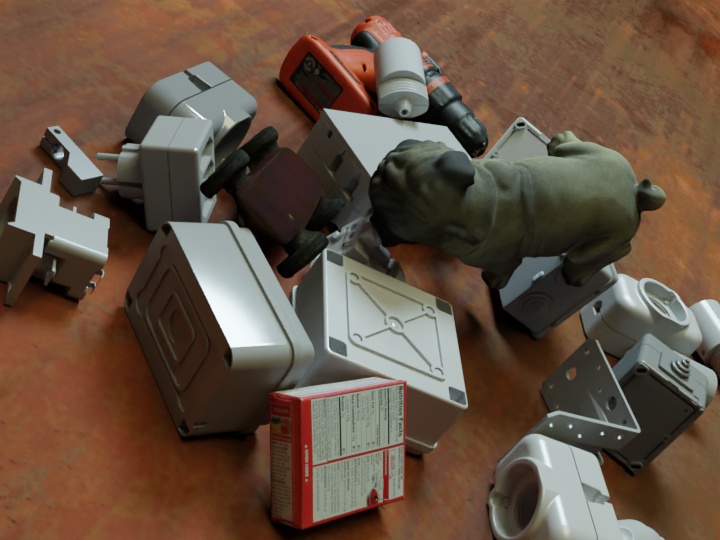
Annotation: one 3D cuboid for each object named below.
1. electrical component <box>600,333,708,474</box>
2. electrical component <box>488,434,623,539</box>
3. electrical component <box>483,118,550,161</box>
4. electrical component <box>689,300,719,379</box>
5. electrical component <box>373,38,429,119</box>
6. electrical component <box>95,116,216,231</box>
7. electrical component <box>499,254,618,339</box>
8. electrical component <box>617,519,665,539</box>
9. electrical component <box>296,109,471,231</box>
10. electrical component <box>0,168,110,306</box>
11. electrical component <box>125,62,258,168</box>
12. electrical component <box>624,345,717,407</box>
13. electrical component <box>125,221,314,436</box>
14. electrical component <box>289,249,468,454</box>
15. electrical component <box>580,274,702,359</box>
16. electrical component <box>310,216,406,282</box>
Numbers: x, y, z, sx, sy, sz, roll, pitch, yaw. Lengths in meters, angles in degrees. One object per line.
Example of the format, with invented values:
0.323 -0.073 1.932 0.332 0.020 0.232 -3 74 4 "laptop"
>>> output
0.224 0.097 0.833 0.062 0.096 0.061 38 31 2 "electrical component"
0.124 0.157 0.697 0.059 0.053 0.095 22 34 -22 "electrical component"
0.143 -0.085 1.011 0.062 0.096 0.061 41 4 6 "electrical component"
0.347 0.072 1.038 0.043 0.043 0.081 13 39 -34 "electrical component"
0.036 -0.162 0.938 0.043 0.043 0.081 21 40 -24 "electrical component"
-0.141 -0.066 0.727 0.077 0.065 0.047 5 34 4 "electrical component"
0.159 -0.005 0.904 0.048 0.100 0.099 36 29 -27 "electrical component"
0.183 0.189 0.723 0.062 0.043 0.043 8 42 -40 "electrical component"
0.029 -0.075 0.902 0.150 0.061 0.089 0 47 -44 "electrical component"
-0.183 -0.016 0.635 0.064 0.042 0.081 22 35 -26 "electrical component"
-0.122 -0.111 0.808 0.059 0.053 0.095 39 31 4 "electrical component"
0.264 0.090 0.933 0.081 0.043 0.043 26 33 -17 "electrical component"
-0.084 0.033 0.633 0.057 0.078 0.113 1 46 -40 "electrical component"
0.009 0.054 0.717 0.109 0.056 0.108 24 33 -20 "electrical component"
0.255 0.047 0.964 0.095 0.059 0.053 26 33 -18 "electrical component"
0.000 0.000 0.778 0.055 0.066 0.048 46 33 -25 "electrical component"
